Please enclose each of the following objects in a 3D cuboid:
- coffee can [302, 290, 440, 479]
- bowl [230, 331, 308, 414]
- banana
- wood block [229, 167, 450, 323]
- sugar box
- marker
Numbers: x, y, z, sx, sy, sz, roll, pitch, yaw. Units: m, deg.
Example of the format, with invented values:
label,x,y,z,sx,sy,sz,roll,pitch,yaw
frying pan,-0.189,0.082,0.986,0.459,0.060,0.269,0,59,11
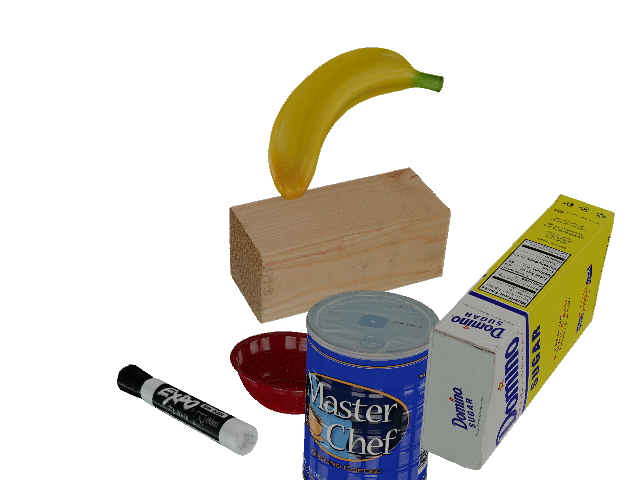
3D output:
label,x,y,z,sx,sy,sz,roll,pitch,yaw
coffee can,0.038,0.124,0.840,0.103,0.140,0.103,2,23,-1
bowl,-0.035,0.174,1.354,0.162,0.055,0.162,4,21,-2
banana,0.013,-0.094,0.755,0.070,0.037,0.197,28,45,24
wood block,0.018,0.003,1.097,0.205,0.090,0.091,-14,39,-21
sugar box,0.123,0.052,0.654,0.048,0.093,0.176,19,38,25
marker,-0.087,0.104,0.671,0.121,0.020,0.020,18,12,40
